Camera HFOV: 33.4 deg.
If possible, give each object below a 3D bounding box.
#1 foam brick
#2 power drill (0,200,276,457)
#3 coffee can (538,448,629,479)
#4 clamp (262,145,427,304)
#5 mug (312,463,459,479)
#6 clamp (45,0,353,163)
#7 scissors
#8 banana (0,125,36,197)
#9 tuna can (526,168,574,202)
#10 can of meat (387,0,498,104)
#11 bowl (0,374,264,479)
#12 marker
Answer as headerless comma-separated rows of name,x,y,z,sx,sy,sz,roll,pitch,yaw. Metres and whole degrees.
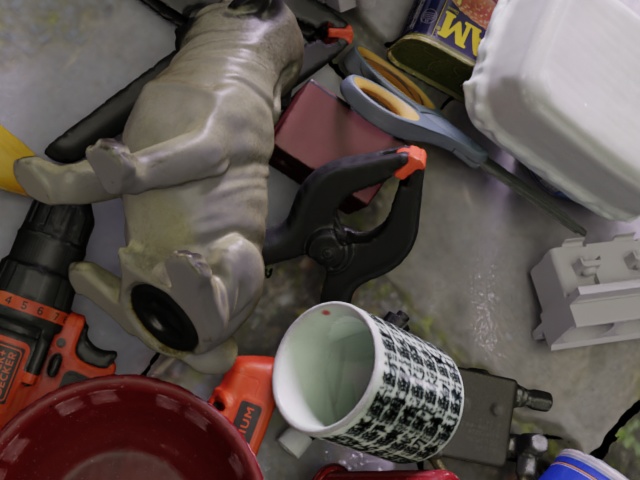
foam brick,0.006,-0.059,0.702,0.078,0.053,0.051,32,77,-10
power drill,-0.120,0.077,0.653,0.187,0.057,0.184,21,82,-10
coffee can,0.152,0.221,0.690,0.140,0.103,0.103,-44,97,-15
clamp,-0.004,0.001,0.670,0.120,0.039,0.172,31,108,-11
mug,0.050,0.187,0.663,0.082,0.117,0.093,-8,65,26
clamp,-0.083,-0.123,0.691,0.209,0.036,0.164,5,84,-16
scissors,0.088,-0.058,0.699,0.202,0.096,0.016,42,118,8
banana,-0.232,-0.106,0.647,0.069,0.037,0.198,-26,92,-15
tuna can,0.189,-0.072,0.763,0.086,0.034,0.086,1,85,-15
can of meat,0.110,-0.145,0.737,0.102,0.057,0.084,27,76,-12
bowl,-0.109,0.157,0.582,0.162,0.055,0.162,2,74,-6
marker,0.018,0.093,0.708,0.020,0.020,0.121,44,75,-8
